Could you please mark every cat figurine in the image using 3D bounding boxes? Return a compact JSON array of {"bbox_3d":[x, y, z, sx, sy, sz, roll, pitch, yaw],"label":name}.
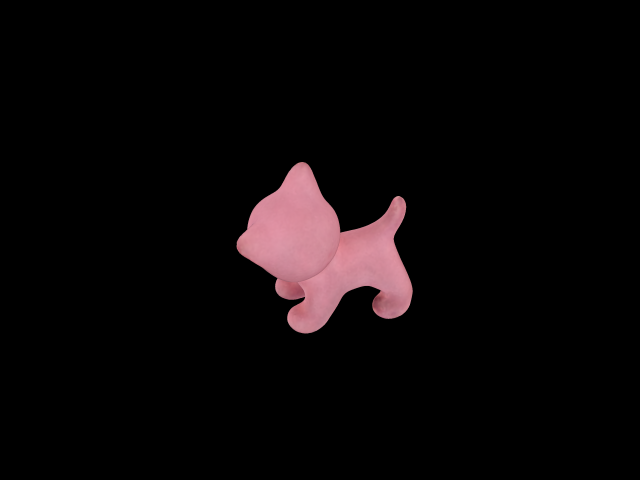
[{"bbox_3d":[0.004,0.001,0.400,0.128,0.118,0.067,-11,39,-14],"label":"cat figurine"}]
